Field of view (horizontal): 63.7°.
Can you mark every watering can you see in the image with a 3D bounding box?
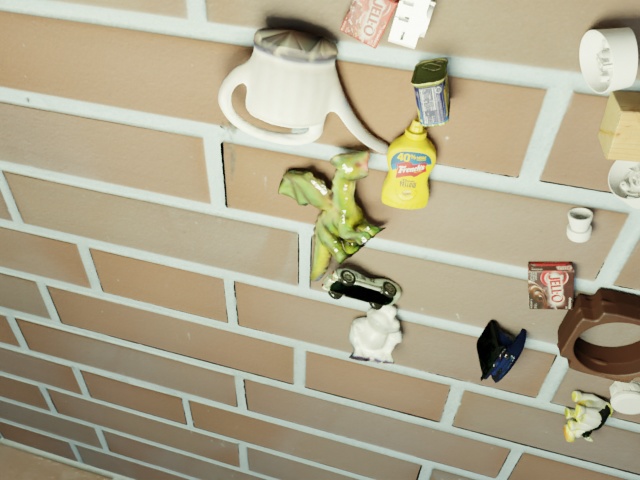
[{"bbox_3d":[-0.016,-0.275,0.974,0.347,0.106,0.219,8,128,-6],"label":"watering can"}]

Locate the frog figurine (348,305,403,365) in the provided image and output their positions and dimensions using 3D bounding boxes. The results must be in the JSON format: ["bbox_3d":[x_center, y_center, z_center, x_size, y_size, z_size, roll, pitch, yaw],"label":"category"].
[{"bbox_3d":[0.146,0.229,1.330,0.138,0.123,0.159,11,94,21],"label":"frog figurine"}]

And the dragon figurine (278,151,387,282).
[{"bbox_3d":[0.004,-0.058,1.154,0.243,0.124,0.403,50,138,1],"label":"dragon figurine"}]
